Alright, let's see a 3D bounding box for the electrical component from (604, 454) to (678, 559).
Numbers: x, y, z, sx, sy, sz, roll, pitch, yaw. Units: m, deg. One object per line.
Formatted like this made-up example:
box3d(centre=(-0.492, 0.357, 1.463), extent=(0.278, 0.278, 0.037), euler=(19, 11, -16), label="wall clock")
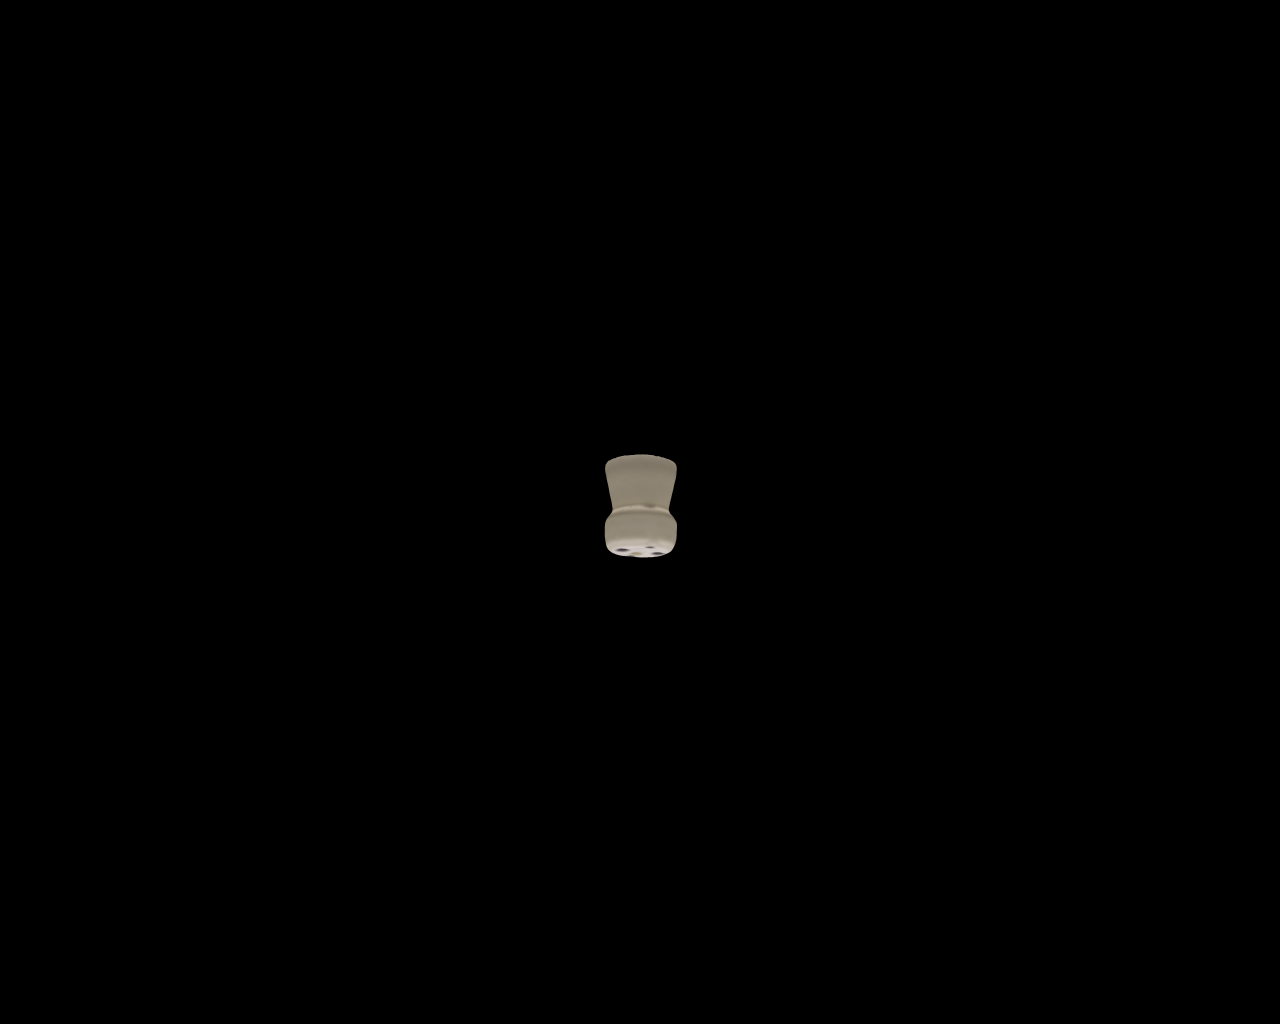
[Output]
box3d(centre=(0.001, -0.003, 0.650), extent=(0.045, 0.055, 0.045), euler=(0, -14, 0), label="electrical component")
